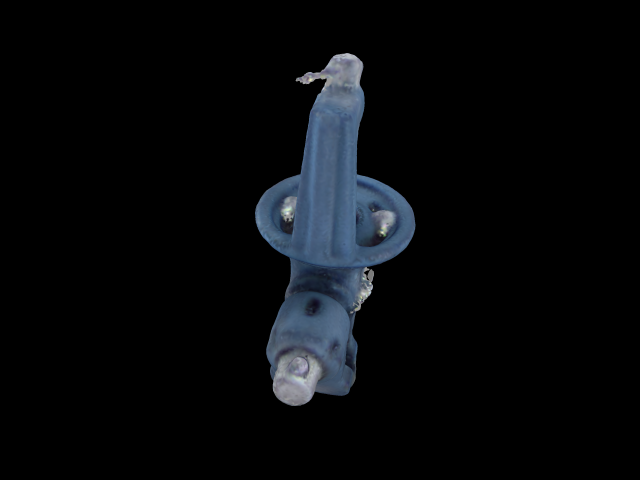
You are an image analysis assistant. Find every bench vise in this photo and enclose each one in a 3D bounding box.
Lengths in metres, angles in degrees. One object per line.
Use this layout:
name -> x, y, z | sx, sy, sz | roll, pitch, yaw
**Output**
bench vise -> 0.016, 0.001, 0.401 | 0.121, 0.220, 0.207 | -5, 54, -3
